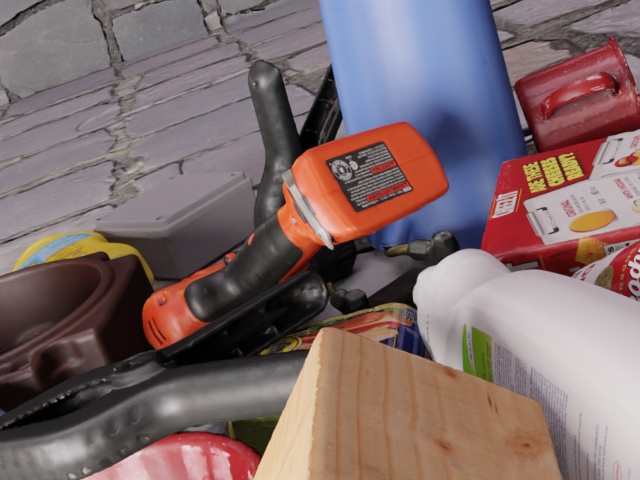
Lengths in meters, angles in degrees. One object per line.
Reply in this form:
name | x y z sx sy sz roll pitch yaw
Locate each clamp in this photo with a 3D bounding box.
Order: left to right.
clamp | -0.074 0.073 0.498 0.210 0.036 0.165 -22 12 -10
clamp | -0.011 -0.058 0.793 0.039 0.171 0.120 21 30 36

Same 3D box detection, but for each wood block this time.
wood block | 0.021 0.121 0.308 0.090 0.091 0.206 21 23 -6

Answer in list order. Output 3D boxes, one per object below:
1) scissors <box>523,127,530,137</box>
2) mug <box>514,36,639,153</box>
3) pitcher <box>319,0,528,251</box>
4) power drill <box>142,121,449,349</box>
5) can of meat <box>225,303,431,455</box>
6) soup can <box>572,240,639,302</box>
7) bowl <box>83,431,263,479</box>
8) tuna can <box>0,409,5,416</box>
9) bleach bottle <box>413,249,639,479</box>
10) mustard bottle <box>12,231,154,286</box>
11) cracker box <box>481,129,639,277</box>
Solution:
scissors | 0.116 -0.087 0.891 0.201 0.096 0.016 -26 56 -13
mug | 0.197 -0.099 0.805 0.081 0.093 0.117 -20 -9 13
pitcher | 0.076 -0.123 0.762 0.145 0.243 0.149 -16 24 -1
power drill | -0.004 0.001 0.675 0.184 0.057 0.188 -25 -12 -44
can of meat | 0.011 0.079 0.554 0.102 0.057 0.084 -15 17 13
soup can | 0.155 0.030 0.472 0.068 0.068 0.102 -25 -7 -18
bowl | -0.088 0.149 0.452 0.162 0.055 0.162 -17 19 6
tuna can | -0.180 0.126 0.560 0.086 0.086 0.033 -5 21 36
bleach bottle | 0.099 0.054 0.446 0.068 0.102 0.251 -13 20 -15
mustard bottle | -0.213 0.033 0.897 0.096 0.058 0.192 -39 24 -18
cracker box | 0.207 -0.013 0.597 0.214 0.072 0.164 -13 18 20
